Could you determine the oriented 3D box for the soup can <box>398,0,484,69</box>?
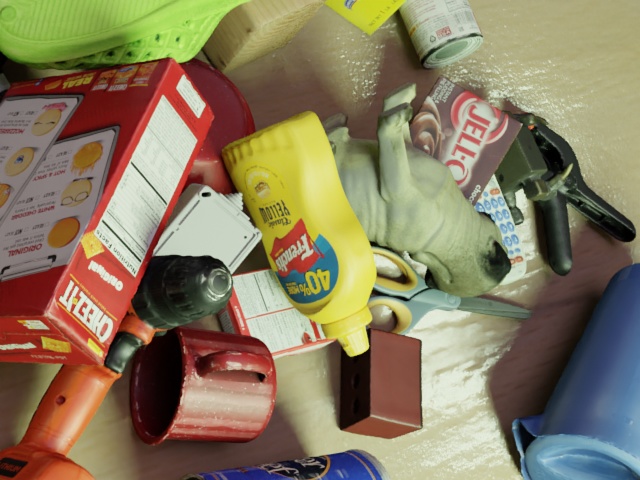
[{"bbox_3d":[0.114,-0.232,1.066,0.068,0.069,0.102,-14,78,-34],"label":"soup can"}]

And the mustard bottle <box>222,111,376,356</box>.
[{"bbox_3d":[-0.006,0.001,0.836,0.058,0.096,0.191,-29,98,-41],"label":"mustard bottle"}]

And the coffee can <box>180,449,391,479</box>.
[{"bbox_3d":[-0.025,0.211,0.772,0.140,0.103,0.103,-2,70,-31],"label":"coffee can"}]

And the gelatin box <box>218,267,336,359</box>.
[{"bbox_3d":[-0.038,0.061,0.875,0.089,0.030,0.073,-11,74,-34],"label":"gelatin box"}]

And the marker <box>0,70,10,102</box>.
[{"bbox_3d":[-0.264,-0.142,0.836,0.020,0.020,0.121,-27,85,-36],"label":"marker"}]

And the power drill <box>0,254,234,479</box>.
[{"bbox_3d":[-0.143,0.094,0.717,0.057,0.185,0.187,38,63,-25],"label":"power drill"}]

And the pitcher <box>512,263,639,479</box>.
[{"bbox_3d":[0.293,0.141,0.973,0.149,0.145,0.242,56,48,-26],"label":"pitcher"}]

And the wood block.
[{"bbox_3d":[-0.096,-0.265,0.944,0.090,0.091,0.206,-32,88,-36],"label":"wood block"}]

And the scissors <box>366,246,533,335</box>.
[{"bbox_3d":[0.106,0.069,0.964,0.201,0.016,0.096,25,59,-18],"label":"scissors"}]

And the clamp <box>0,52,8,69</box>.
[{"bbox_3d":[-0.304,-0.131,0.787,0.209,0.036,0.164,-21,83,-25],"label":"clamp"}]

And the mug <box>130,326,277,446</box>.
[{"bbox_3d":[-0.079,0.103,0.783,0.081,0.117,0.093,11,61,-32],"label":"mug"}]

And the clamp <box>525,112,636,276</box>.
[{"bbox_3d":[0.237,-0.046,1.076,0.120,0.039,0.171,-32,81,-41],"label":"clamp"}]

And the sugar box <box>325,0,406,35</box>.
[{"bbox_3d":[0.005,-0.277,1.007,0.176,0.093,0.048,30,57,-15],"label":"sugar box"}]

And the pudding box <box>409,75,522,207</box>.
[{"bbox_3d":[0.121,-0.082,0.990,0.090,0.039,0.113,31,82,1],"label":"pudding box"}]

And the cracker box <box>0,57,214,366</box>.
[{"bbox_3d":[-0.185,-0.020,0.740,0.072,0.164,0.213,53,46,-43],"label":"cracker box"}]

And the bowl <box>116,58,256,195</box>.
[{"bbox_3d":[-0.113,-0.094,0.883,0.161,0.055,0.162,12,63,-26],"label":"bowl"}]

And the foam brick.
[{"bbox_3d":[0.050,0.121,0.887,0.051,0.053,0.078,14,62,-25],"label":"foam brick"}]
